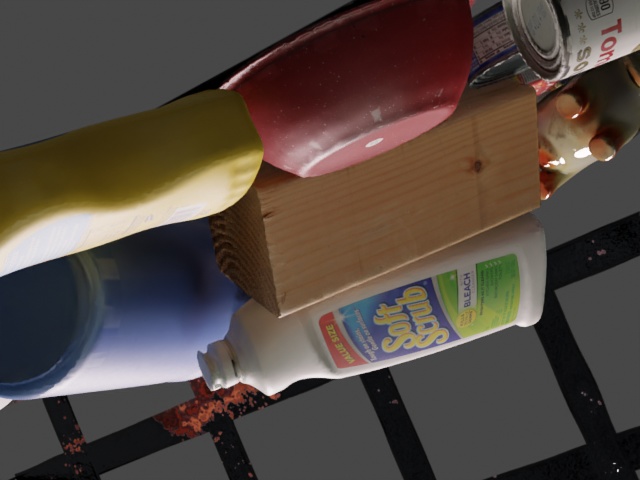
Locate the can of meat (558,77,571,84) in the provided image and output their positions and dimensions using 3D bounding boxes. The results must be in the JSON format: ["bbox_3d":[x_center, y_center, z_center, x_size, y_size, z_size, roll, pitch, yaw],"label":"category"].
[{"bbox_3d":[0.266,-0.142,1.117,0.084,0.057,0.102,-26,175,25],"label":"can of meat"}]

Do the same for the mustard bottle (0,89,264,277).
[{"bbox_3d":[-0.126,-0.018,0.493,0.191,0.058,0.096,-21,177,-33],"label":"mustard bottle"}]

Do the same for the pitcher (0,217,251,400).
[{"bbox_3d":[-0.151,0.037,0.702,0.149,0.145,0.242,-37,170,11],"label":"pitcher"}]

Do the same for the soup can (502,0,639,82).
[{"bbox_3d":[0.153,-0.129,0.545,0.102,0.068,0.068,-22,176,-8],"label":"soup can"}]

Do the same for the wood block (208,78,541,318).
[{"bbox_3d":[0.035,-0.039,0.696,0.205,0.091,0.090,-21,-151,-24],"label":"wood block"}]

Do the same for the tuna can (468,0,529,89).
[{"bbox_3d":[0.125,-0.127,0.656,0.086,0.034,0.086,-23,176,-2],"label":"tuna can"}]

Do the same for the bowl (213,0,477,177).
[{"bbox_3d":[0.021,-0.077,0.575,0.162,0.055,0.162,-23,176,-2],"label":"bowl"}]

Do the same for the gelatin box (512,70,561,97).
[{"bbox_3d":[0.153,-0.125,0.870,0.073,0.030,0.089,-22,175,-17],"label":"gelatin box"}]

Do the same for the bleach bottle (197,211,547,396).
[{"bbox_3d":[0.037,0.051,0.738,0.250,0.102,0.068,-20,-141,-19],"label":"bleach bottle"}]
